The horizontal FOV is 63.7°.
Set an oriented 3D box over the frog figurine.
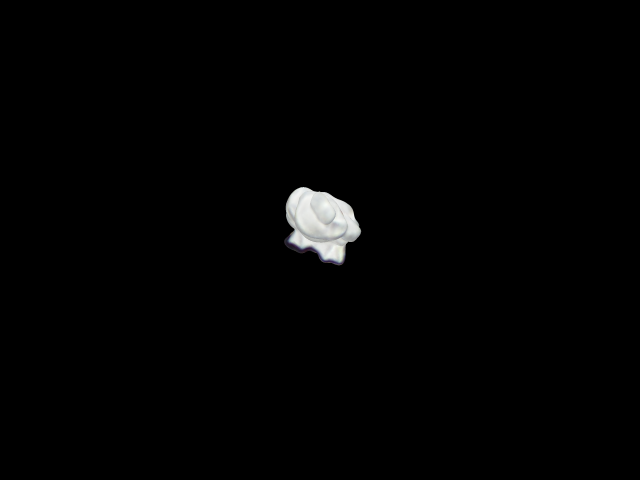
[{"bbox_3d":[0.003,-0.043,0.850,0.139,0.124,0.156,39,-26,24],"label":"frog figurine"}]
